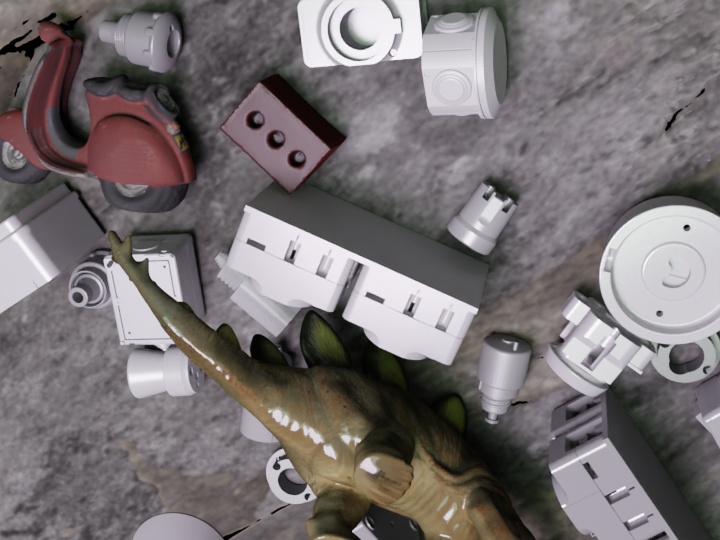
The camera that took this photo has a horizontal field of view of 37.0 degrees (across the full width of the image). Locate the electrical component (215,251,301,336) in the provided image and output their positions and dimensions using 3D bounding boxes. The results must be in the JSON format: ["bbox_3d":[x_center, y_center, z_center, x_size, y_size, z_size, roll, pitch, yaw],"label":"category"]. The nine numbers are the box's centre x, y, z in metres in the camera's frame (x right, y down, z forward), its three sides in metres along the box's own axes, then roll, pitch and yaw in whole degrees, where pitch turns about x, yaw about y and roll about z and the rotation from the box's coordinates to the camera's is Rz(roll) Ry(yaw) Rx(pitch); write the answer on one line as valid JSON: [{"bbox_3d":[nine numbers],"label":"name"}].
[{"bbox_3d":[-0.087,0.013,0.898,0.081,0.043,0.043,40,111,-3],"label":"electrical component"}]

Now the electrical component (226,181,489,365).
[{"bbox_3d":[0.000,0.000,0.843,0.186,0.105,0.060,24,111,3],"label":"electrical component"}]

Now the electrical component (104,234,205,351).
[{"bbox_3d":[-0.170,0.021,0.911,0.062,0.061,0.096,-2,112,11],"label":"electrical component"}]

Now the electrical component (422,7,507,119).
[{"bbox_3d":[0.078,-0.151,0.793,0.051,0.080,0.080,1,108,17],"label":"electrical component"}]

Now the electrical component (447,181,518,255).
[{"bbox_3d":[0.097,-0.041,0.846,0.040,0.040,0.046,34,105,-1],"label":"electrical component"}]

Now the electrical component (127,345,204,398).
[{"bbox_3d":[-0.169,0.088,0.938,0.055,0.045,0.045,-4,107,12],"label":"electrical component"}]

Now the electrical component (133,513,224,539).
[{"bbox_3d":[-0.168,0.282,1.004,0.099,0.064,0.099,-1,112,-2],"label":"electrical component"}]

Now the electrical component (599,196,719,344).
[{"bbox_3d":[0.237,-0.005,0.818,0.108,0.060,0.108,4,109,10],"label":"electrical component"}]

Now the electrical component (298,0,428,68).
[{"bbox_3d":[-0.001,-0.230,0.791,0.089,0.061,0.150,-3,107,12],"label":"electrical component"}]

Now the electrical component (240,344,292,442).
[{"bbox_3d":[-0.077,0.102,0.925,0.043,0.043,0.081,12,109,7],"label":"electrical component"}]

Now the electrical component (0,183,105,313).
[{"bbox_3d":[-0.272,-0.019,0.888,0.078,0.113,0.057,-30,103,19],"label":"electrical component"}]

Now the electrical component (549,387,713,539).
[{"bbox_3d":[0.221,0.197,0.863,0.060,0.105,0.186,-32,99,19],"label":"electrical component"}]

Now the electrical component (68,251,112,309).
[{"bbox_3d":[-0.227,0.013,0.916,0.048,0.062,0.048,3,108,10],"label":"electrical component"}]

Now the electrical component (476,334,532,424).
[{"bbox_3d":[0.115,0.089,0.884,0.040,0.040,0.078,11,110,8],"label":"electrical component"}]

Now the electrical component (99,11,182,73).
[{"bbox_3d":[-0.175,-0.184,0.852,0.062,0.048,0.048,13,110,14],"label":"electrical component"}]

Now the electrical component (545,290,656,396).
[{"bbox_3d":[0.185,0.062,0.853,0.078,0.058,0.057,35,108,-1],"label":"electrical component"}]

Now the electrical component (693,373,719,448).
[{"bbox_3d":[0.304,0.118,0.844,0.061,0.061,0.096,-35,98,19],"label":"electrical component"}]

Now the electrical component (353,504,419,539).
[{"bbox_3d":[0.009,0.228,0.919,0.048,0.099,0.099,-35,109,15],"label":"electrical component"}]
